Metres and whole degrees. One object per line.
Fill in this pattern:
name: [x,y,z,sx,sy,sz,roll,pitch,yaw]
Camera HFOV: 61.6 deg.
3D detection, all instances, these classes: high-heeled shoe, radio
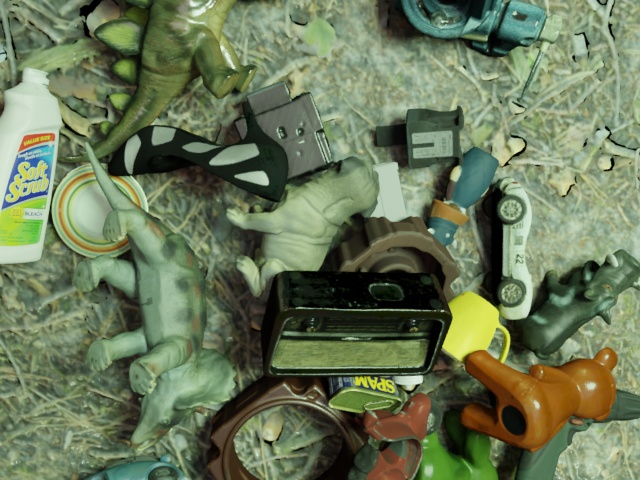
high-heeled shoe: [-0.158,-0.081,0.684,0.249,0.086,0.145,-20,74,17]
radio: [0.045,0.108,0.683,0.230,0.073,0.131,2,130,-13]

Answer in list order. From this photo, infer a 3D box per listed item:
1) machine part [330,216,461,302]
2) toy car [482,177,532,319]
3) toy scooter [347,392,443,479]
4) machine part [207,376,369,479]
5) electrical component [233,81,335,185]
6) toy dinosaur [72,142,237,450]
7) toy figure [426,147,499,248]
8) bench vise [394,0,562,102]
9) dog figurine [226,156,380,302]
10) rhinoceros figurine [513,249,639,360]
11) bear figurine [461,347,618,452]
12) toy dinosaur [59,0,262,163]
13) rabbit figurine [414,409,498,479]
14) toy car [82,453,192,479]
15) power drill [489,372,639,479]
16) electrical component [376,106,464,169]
machine part: [0.098,0.049,0.736,0.179,0.056,0.179,-3,124,-5]
toy car: [0.268,0.011,0.763,0.056,0.073,0.201,-2,98,1]
toy scooter: [0.080,0.276,0.697,0.135,0.075,0.184,30,87,-42]
machine part: [-0.045,0.300,0.779,0.201,0.087,0.201,-37,99,2]
electrical component: [-0.051,-0.143,0.735,0.115,0.058,0.134,-23,99,-2]
toy dinosaur: [-0.211,0.076,0.719,0.131,0.192,0.404,-9,83,25]
toy figure: [0.195,-0.055,0.760,0.064,0.058,0.154,30,100,0]
bench vise: [0.190,-0.291,0.647,0.224,0.240,0.128,33,99,9]
dog figurine: [-0.003,-0.003,0.692,0.191,0.121,0.172,-15,100,22]
rhinoceros figurine: [0.362,0.086,0.760,0.190,0.112,0.073,-44,95,11]
bear figurine: [0.304,0.201,0.728,0.196,0.132,0.120,-13,109,-35]
toy dinosaur: [-0.174,-0.267,0.695,0.198,0.105,0.471,33,97,1]
rabbit figurine: [0.192,0.336,0.799,0.170,0.121,0.159,16,89,-23]
toy car: [-0.263,0.360,0.765,0.162,0.103,0.109,2,101,-14]
power drill: [0.356,0.300,0.781,0.232,0.086,0.207,16,81,0]
electrical component: [0.135,-0.140,0.731,0.119,0.048,0.074,1,125,10]
